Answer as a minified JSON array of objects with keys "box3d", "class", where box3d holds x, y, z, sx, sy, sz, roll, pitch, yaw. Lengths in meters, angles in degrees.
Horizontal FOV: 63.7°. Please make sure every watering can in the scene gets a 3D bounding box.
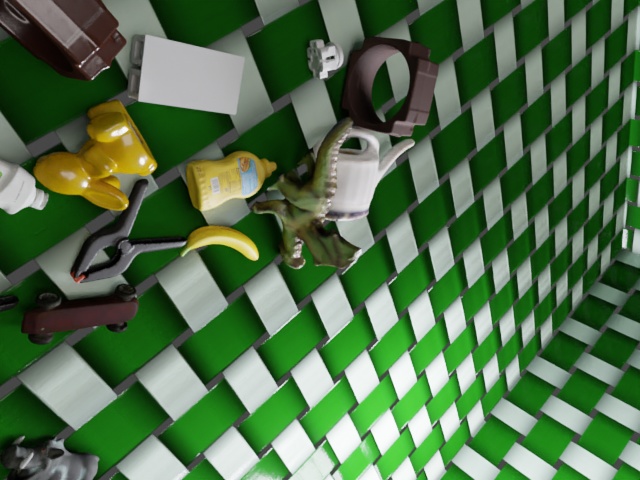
[{"box3d":[0.101,-0.156,1.245,0.349,0.105,0.221,-7,114,-41],"class":"watering can"}]

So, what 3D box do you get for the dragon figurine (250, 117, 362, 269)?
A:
[{"box3d":[0.003,-0.054,1.070,0.242,0.404,0.124,52,49,-2],"class":"dragon figurine"}]
